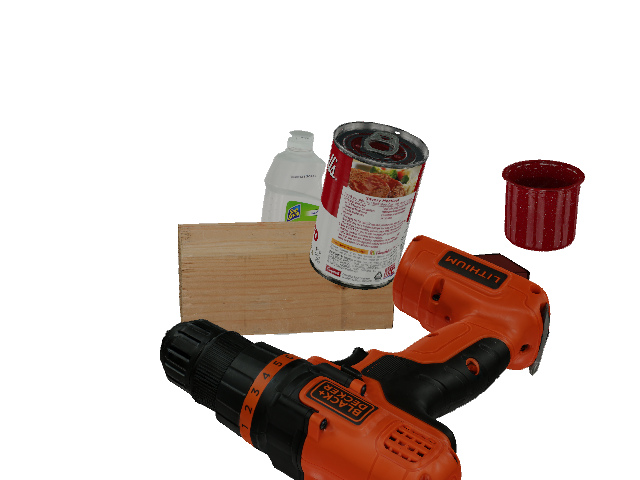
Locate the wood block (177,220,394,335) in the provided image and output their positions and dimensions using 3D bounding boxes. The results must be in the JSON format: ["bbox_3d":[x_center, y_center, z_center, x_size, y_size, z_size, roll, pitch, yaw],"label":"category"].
[{"bbox_3d":[-0.036,0.036,1.056,0.206,0.091,0.090,-1,19,-9],"label":"wood block"}]

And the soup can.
[{"bbox_3d":[0.033,-0.025,0.761,0.068,0.102,0.068,9,29,-5],"label":"soup can"}]

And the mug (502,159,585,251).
[{"bbox_3d":[0.264,-0.043,1.242,0.093,0.081,0.117,21,34,39],"label":"mug"}]

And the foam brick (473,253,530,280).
[{"bbox_3d":[0.149,0.056,0.961,0.051,0.078,0.053,-4,20,-23],"label":"foam brick"}]

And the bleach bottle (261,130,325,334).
[{"bbox_3d":[-0.026,-0.012,1.326,0.102,0.251,0.068,-8,23,-33],"label":"bleach bottle"}]

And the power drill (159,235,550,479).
[{"bbox_3d":[0.029,0.064,0.601,0.185,0.057,0.187,27,40,28],"label":"power drill"}]
